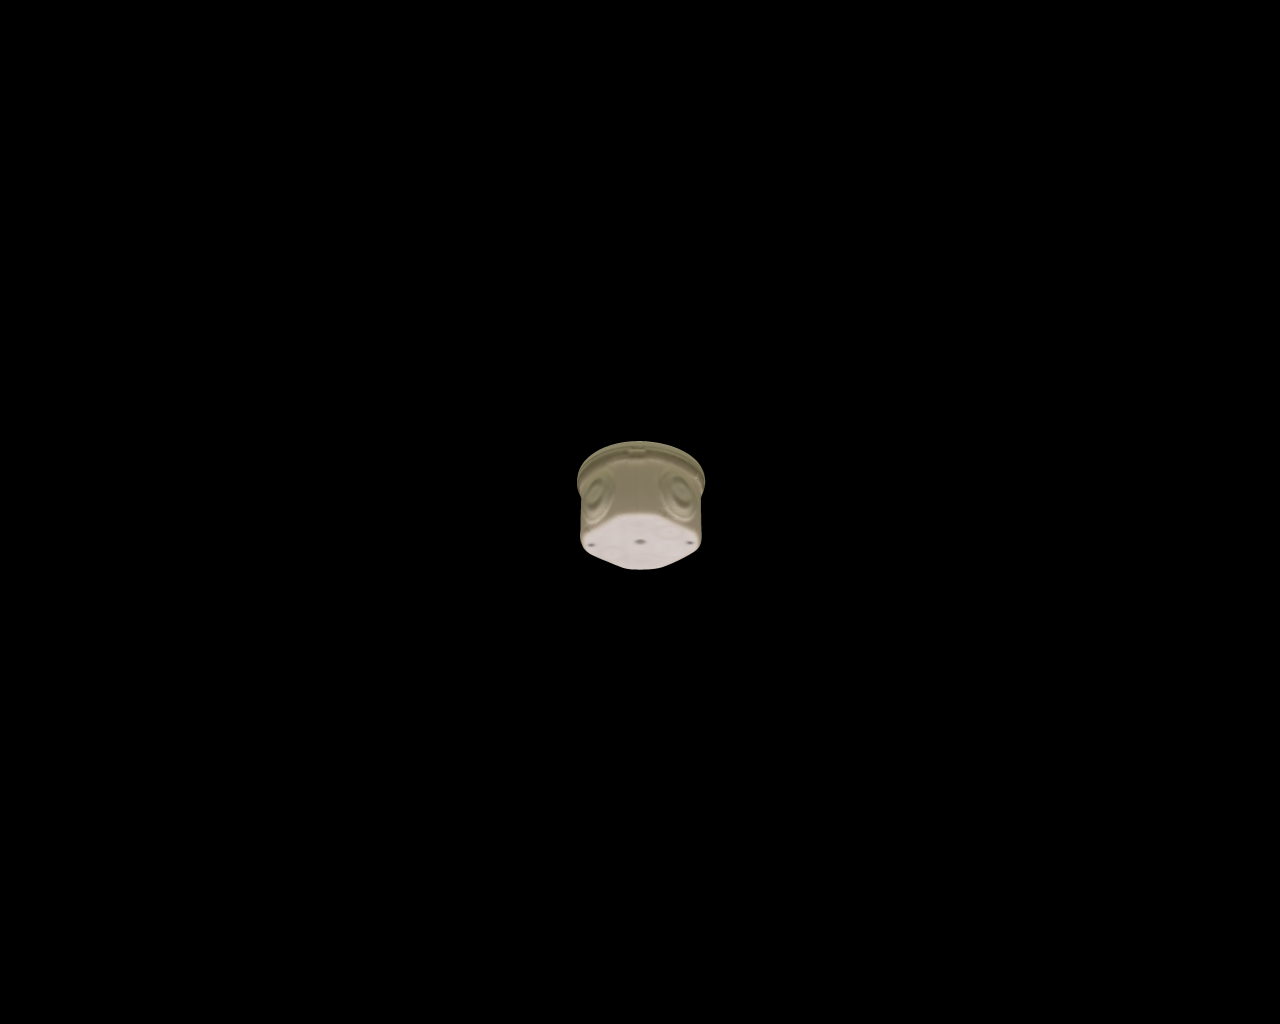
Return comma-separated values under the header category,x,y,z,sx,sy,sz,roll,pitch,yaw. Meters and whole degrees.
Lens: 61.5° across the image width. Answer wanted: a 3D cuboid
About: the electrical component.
category,x,y,z,sx,sy,sz,roll,pitch,yaw
electrical component,0.001,-0.003,0.650,0.080,0.051,0.080,0,-31,0
